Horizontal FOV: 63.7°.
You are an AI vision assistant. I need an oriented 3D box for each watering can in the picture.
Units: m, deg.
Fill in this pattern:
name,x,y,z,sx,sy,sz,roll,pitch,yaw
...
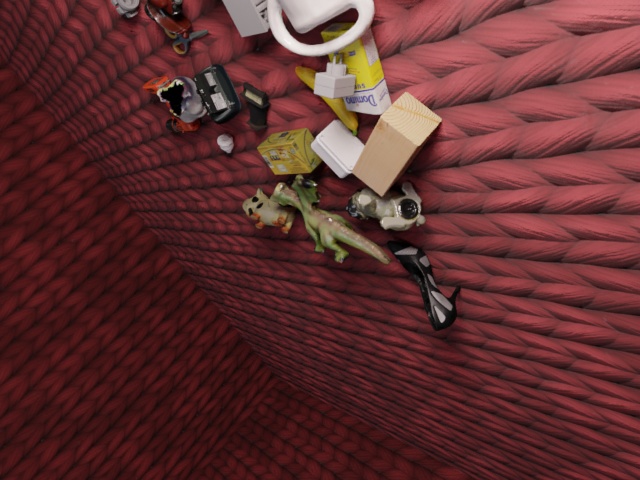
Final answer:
name,x,y,z,sx,sy,sz,roll,pitch,yaw
watering can,0.024,-0.436,0.838,0.345,0.221,0.106,-13,28,43

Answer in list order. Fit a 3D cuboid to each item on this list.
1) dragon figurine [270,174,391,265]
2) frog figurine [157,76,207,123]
name,x,y,z,sx,sy,sz,roll,pitch,yaw
dragon figurine,0.004,-0.068,1.359,0.413,0.123,0.238,19,-27,50
frog figurine,-0.383,-0.407,1.519,0.138,0.122,0.159,26,7,18
